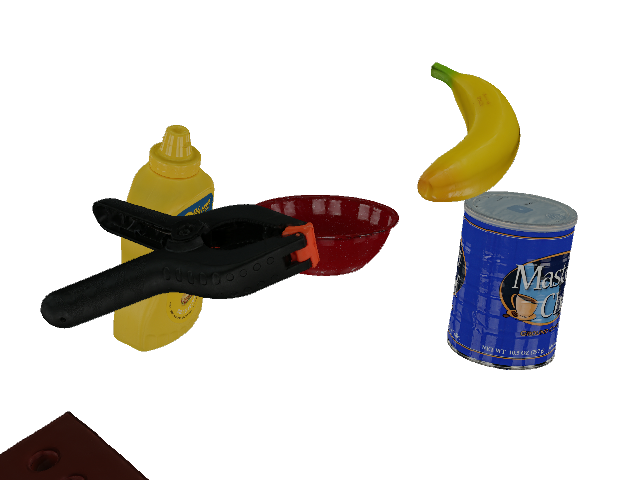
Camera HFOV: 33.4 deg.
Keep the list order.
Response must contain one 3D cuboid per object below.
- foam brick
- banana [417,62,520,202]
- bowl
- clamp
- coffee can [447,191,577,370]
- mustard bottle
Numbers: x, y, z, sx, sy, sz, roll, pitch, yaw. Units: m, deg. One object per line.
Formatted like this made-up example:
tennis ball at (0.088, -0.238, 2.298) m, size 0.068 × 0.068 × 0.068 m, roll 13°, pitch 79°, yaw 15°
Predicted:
foam brick at (-0.108, 0.127, 0.482) m, size 0.078 × 0.051 × 0.052 m, roll 29°, pitch 47°, yaw 36°
banana at (0.107, -0.072, 0.756) m, size 0.069 × 0.037 × 0.197 m, roll 6°, pitch 31°, yaw 5°
bowl at (0.002, -0.003, 1.127) m, size 0.162 × 0.055 × 0.162 m, roll 1°, pitch 17°, yaw 0°
clamp at (-0.090, 0.014, 0.671) m, size 0.172 × 0.039 × 0.120 m, roll 0°, pitch 43°, yaw 21°
coffee can at (0.177, 0.035, 0.994) m, size 0.103 × 0.140 × 0.103 m, roll 4°, pitch 19°, yaw -2°
mustard bottle at (-0.127, -0.007, 0.884) m, size 0.058 × 0.192 × 0.096 m, roll 24°, pitch 34°, yaw 21°
